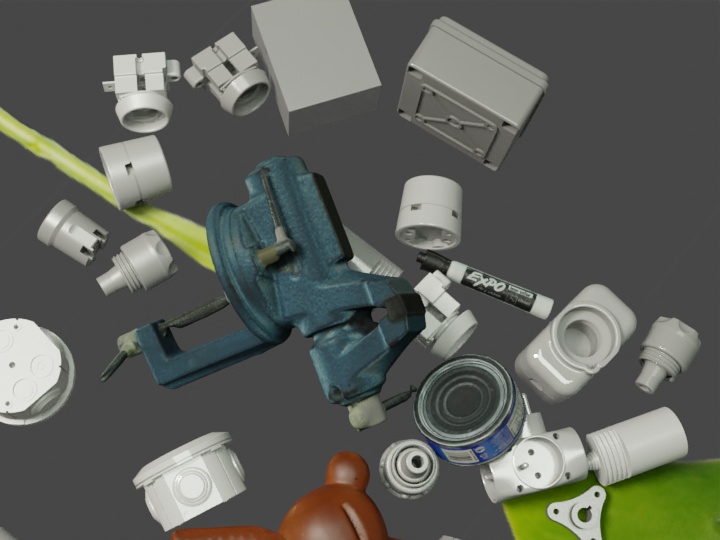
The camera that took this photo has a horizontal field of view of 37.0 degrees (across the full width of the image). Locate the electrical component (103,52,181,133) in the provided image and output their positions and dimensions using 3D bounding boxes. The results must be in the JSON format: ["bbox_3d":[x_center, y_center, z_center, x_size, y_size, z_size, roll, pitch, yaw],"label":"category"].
[{"bbox_3d":[-0.186,-0.152,0.925,0.066,0.048,0.055,-6,66,-6],"label":"electrical component"}]

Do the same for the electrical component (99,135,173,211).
[{"bbox_3d":[-0.187,-0.083,0.899,0.047,0.055,0.055,-19,76,-14],"label":"electrical component"}]

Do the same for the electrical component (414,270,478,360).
[{"bbox_3d":[0.063,0.041,0.888,0.055,0.048,0.066,42,76,15],"label":"electrical component"}]

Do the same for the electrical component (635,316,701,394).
[{"bbox_3d":[0.252,0.073,0.895,0.043,0.043,0.062,34,76,6],"label":"electrical component"}]

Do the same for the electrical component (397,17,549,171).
[{"bbox_3d":[0.093,-0.147,0.913,0.109,0.108,0.056,31,76,5],"label":"electrical component"}]

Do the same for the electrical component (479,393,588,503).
[{"bbox_3d":[0.134,0.139,0.865,0.077,0.044,0.079,-13,75,-8],"label":"electrical component"}]

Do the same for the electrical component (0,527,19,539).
[{"bbox_3d":[-0.283,0.211,0.809,0.062,0.043,0.043,37,74,8],"label":"electrical component"}]

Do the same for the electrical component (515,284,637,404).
[{"bbox_3d":[0.178,0.060,0.884,0.054,0.059,0.095,44,75,8],"label":"electrical component"}]

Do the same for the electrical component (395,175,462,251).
[{"bbox_3d":[0.060,-0.048,0.910,0.055,0.055,0.047,9,69,-2],"label":"electrical component"}]

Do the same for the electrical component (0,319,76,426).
[{"bbox_3d":[-0.268,0.080,0.845,0.080,0.051,0.080,1,73,-4],"label":"electrical component"}]

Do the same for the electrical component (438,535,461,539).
[{"bbox_3d":[0.081,0.240,0.813,0.080,0.080,0.051,26,68,3],"label":"electrical component"}]

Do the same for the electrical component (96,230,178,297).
[{"bbox_3d":[-0.184,-0.001,0.881,0.062,0.043,0.043,-32,78,-12],"label":"electrical component"}]

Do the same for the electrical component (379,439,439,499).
[{"bbox_3d":[0.041,0.154,0.843,0.048,0.062,0.048,1,73,-4],"label":"electrical component"}]

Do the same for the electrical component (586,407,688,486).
[{"bbox_3d":[0.218,0.144,0.871,0.081,0.043,0.043,-18,76,-10],"label":"electrical component"}]

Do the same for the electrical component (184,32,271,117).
[{"bbox_3d":[-0.110,-0.167,0.935,0.066,0.048,0.055,-36,72,-14],"label":"electrical component"}]

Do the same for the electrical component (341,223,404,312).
[{"bbox_3d":[0.000,0.000,0.895,0.081,0.043,0.043,38,74,6],"label":"electrical component"}]

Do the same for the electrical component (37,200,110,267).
[{"bbox_3d":[-0.235,-0.029,0.887,0.046,0.040,0.040,34,74,-1],"label":"electrical component"}]

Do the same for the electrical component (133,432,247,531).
[{"bbox_3d":[-0.127,0.160,0.819,0.080,0.080,0.051,-26,82,-12],"label":"electrical component"}]
